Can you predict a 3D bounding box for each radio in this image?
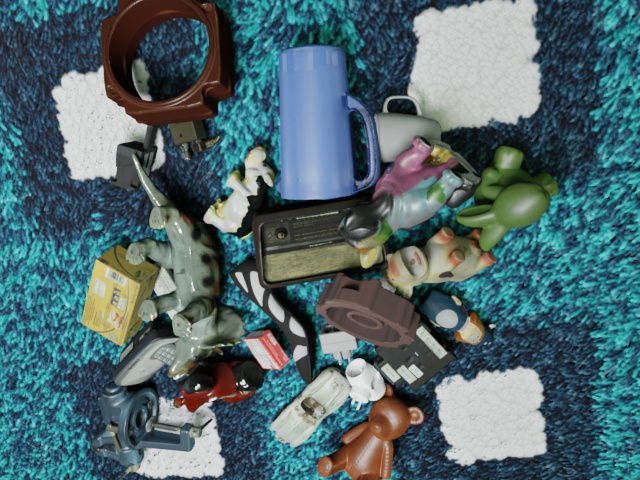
[{"bbox_3d":[-0.002,-0.003,0.930,0.230,0.073,0.131,-10,103,-7],"label":"radio"}]

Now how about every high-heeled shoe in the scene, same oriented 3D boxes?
[{"bbox_3d":[-0.088,0.156,1.007,0.145,0.086,0.248,-4,99,11],"label":"high-heeled shoe"}]

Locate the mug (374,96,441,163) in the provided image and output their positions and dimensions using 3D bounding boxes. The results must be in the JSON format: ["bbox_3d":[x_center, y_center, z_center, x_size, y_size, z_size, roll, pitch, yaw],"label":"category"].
[{"bbox_3d":[0.145,-0.183,0.894,0.107,0.081,0.109,0,97,-4],"label":"mug"}]

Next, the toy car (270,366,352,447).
[{"bbox_3d":[-0.019,0.329,1.054,0.073,0.056,0.201,40,105,-4],"label":"toy car"}]

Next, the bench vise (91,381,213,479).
[{"bbox_3d":[-0.347,0.390,1.079,0.241,0.129,0.223,3,103,14],"label":"bench vise"}]

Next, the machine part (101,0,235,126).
[{"bbox_3d":[-0.248,-0.298,0.880,0.201,0.087,0.201,-4,89,8],"label":"machine part"}]

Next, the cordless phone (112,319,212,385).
[{"bbox_3d":[-0.297,0.254,1.066,0.184,0.089,0.146,38,107,-23],"label":"cordless phone"}]

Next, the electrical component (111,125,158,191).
[{"bbox_3d":[-0.327,-0.153,0.959,0.048,0.075,0.119,17,110,2],"label":"electrical component"}]

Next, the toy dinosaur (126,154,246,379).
[{"bbox_3d":[-0.234,0.050,0.969,0.131,0.192,0.404,-7,88,24],"label":"toy dinosaur"}]

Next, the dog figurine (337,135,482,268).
[{"bbox_3d":[0.129,-0.054,0.850,0.219,0.191,0.108,-45,70,27],"label":"dog figurine"}]

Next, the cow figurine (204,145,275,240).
[{"bbox_3d":[-0.125,-0.081,0.955,0.098,0.068,0.167,35,109,-8],"label":"cow figurine"}]

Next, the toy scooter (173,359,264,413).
[{"bbox_3d":[-0.204,0.283,1.025,0.135,0.184,0.075,-39,61,31],"label":"toy scooter"}]

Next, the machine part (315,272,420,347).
[{"bbox_3d":[0.081,0.122,0.911,0.179,0.179,0.056,24,65,1],"label":"machine part"}]

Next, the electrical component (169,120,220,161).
[{"bbox_3d":[-0.224,-0.199,0.952,0.078,0.045,0.102,-12,101,39],"label":"electrical component"}]

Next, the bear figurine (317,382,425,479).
[{"bbox_3d":[0.101,0.380,1.017,0.120,0.132,0.195,37,115,25],"label":"bear figurine"}]

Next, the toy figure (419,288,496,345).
[{"bbox_3d":[0.251,0.147,0.974,0.154,0.058,0.064,35,143,-4],"label":"toy figure"}]

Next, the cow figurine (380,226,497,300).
[{"bbox_3d":[0.188,0.038,0.898,0.127,0.195,0.085,-46,58,40],"label":"cow figurine"}]

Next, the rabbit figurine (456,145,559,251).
[{"bbox_3d":[0.295,-0.065,0.852,0.159,0.170,0.121,-41,96,14],"label":"rabbit figurine"}]

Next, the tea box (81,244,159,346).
[{"bbox_3d":[-0.378,0.105,1.014,0.098,0.068,0.169,31,122,3],"label":"tea box"}]

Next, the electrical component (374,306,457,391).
[{"bbox_3d":[0.167,0.208,0.998,0.134,0.058,0.115,-40,95,15],"label":"electrical component"}]
